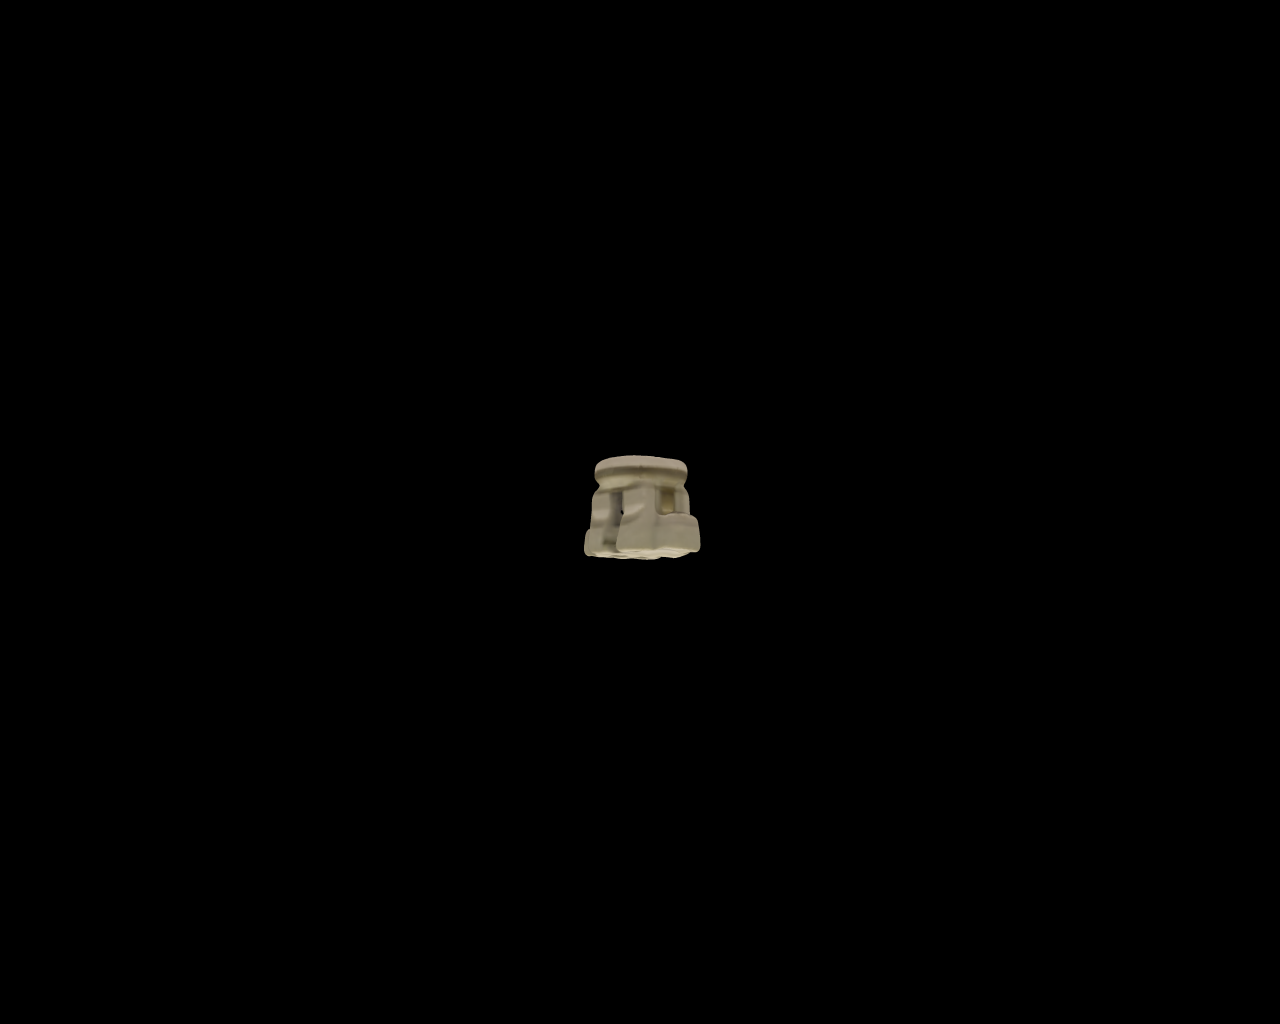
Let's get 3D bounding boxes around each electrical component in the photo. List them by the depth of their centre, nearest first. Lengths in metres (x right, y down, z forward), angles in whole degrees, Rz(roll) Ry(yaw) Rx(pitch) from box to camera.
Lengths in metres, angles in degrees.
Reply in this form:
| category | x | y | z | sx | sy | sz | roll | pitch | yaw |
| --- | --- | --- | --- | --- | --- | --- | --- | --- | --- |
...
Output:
| category | x | y | z | sx | sy | sz | roll | pitch | yaw |
| --- | --- | --- | --- | --- | --- | --- | --- | --- | --- |
| electrical component | 0.001 | -0.003 | 0.650 | 0.078 | 0.057 | 0.058 | -8 | -11 | 43 |
